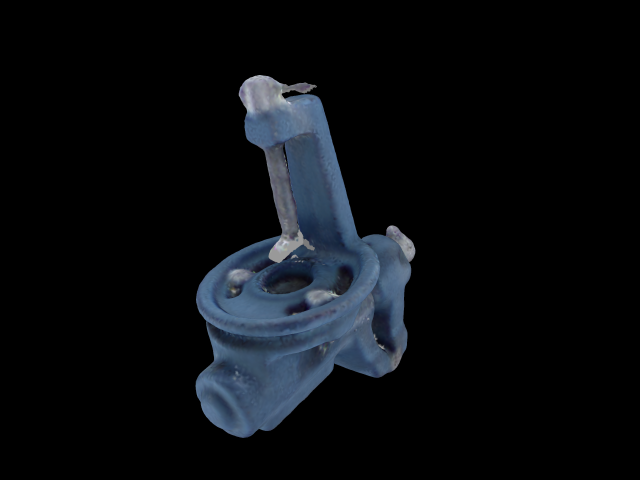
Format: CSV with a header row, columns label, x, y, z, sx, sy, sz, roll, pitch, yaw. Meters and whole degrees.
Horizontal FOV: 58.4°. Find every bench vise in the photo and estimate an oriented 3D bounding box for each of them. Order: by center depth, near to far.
label,x,y,z,sx,sy,sz,roll,pitch,yaw
bench vise,-0.007,0.000,0.404,0.121,0.220,0.208,5,14,21
